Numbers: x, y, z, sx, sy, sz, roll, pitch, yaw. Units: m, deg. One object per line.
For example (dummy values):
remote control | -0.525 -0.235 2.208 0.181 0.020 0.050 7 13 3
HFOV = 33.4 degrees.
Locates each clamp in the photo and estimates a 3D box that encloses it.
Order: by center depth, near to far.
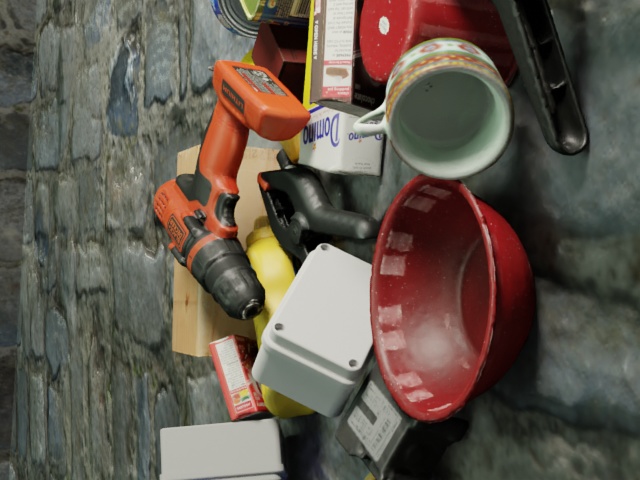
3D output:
clamp | 0.113 -0.171 0.596 0.210 0.036 0.165 57 150 23
clamp | -0.006 0.001 0.920 0.172 0.039 0.120 46 129 48

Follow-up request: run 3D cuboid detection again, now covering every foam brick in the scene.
foam brick | -0.026 -0.165 0.985 0.051 0.052 0.078 111 150 -41

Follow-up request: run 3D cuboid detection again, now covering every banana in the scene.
banana | -0.045 -0.146 1.056 0.198 0.037 0.069 -122 22 -55

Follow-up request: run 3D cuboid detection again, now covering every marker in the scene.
marker | -0.020 -0.043 1.003 0.121 0.020 0.020 -110 32 -41

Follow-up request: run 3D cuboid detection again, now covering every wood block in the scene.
wood block | -0.093 0.012 1.080 0.091 0.090 0.206 176 96 -66

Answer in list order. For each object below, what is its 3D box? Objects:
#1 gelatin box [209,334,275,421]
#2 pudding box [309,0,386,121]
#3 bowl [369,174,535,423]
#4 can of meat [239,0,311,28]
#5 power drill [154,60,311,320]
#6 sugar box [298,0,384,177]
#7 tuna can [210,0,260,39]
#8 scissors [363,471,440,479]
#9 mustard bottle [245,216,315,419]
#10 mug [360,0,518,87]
gelatin box | -0.063 0.128 0.983 0.089 0.030 0.073 28 -138 -70
pudding box | 0.034 -0.137 0.781 0.039 0.113 0.090 2 90 30
bowl | 0.091 0.037 0.692 0.162 0.055 0.162 -178 90 -67
can of meat | -0.027 -0.232 0.958 0.102 0.083 0.057 -113 34 -45
power drill | -0.075 -0.047 0.932 0.185 0.057 0.188 49 124 41
sugar box | 0.022 -0.144 0.884 0.093 0.048 0.176 -157 73 -66
tuna can | -0.063 -0.240 1.040 0.034 0.086 0.086 -150 65 -66
scissors | 0.073 0.193 0.766 0.202 0.016 0.096 -130 51 -58
mustard bottle | -0.038 0.060 0.978 0.096 0.058 0.191 85 174 -57
mug | 0.079 -0.152 0.706 0.093 0.081 0.117 -169 83 -67
